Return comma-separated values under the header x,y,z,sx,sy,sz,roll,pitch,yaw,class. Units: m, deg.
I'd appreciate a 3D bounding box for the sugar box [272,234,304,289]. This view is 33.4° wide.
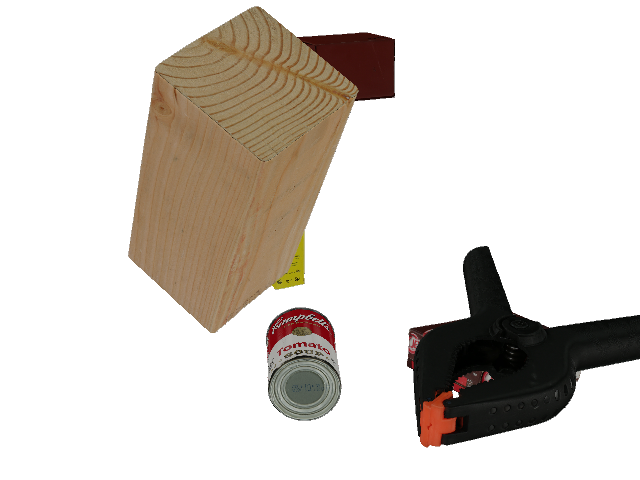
x,y,z,sx,sy,sz,roll,pitch,yaw,class
-0.053,-0.039,1.300,0.048,0.176,0.093,-11,26,-17,sugar box

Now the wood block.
x,y,z,sx,sy,sz,roll,pitch,yaw,class
-0.059,-0.040,0.708,0.090,0.091,0.206,-40,-16,-32,wood block

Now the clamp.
x,y,z,sx,sy,sz,roll,pitch,yaw,class
0.113,0.061,0.650,0.165,0.036,0.209,22,32,38,clamp

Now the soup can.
x,y,z,sx,sy,sz,roll,pitch,yaw,class
-0.017,0.115,1.001,0.068,0.068,0.102,0,22,-3,soup can

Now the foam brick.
x,y,z,sx,sy,sz,roll,pitch,yaw,class
0.018,-0.147,0.909,0.078,0.051,0.053,-9,20,-24,foam brick

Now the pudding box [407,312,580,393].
x,y,z,sx,sy,sz,roll,pitch,yaw,class
0.139,0.091,0.850,0.113,0.039,0.090,-4,17,-35,pudding box
